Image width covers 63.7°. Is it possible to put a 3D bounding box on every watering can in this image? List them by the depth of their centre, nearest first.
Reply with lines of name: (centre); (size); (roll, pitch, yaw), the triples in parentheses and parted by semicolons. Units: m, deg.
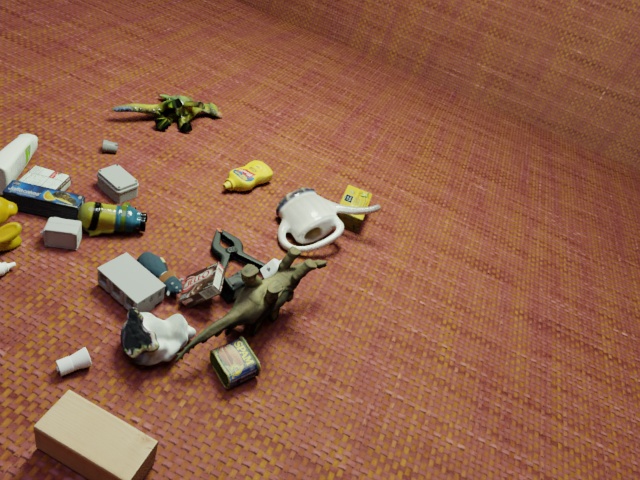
watering can: (0.005, -0.084, 1.669); (0.350, 0.101, 0.228); (-28, 58, -20)

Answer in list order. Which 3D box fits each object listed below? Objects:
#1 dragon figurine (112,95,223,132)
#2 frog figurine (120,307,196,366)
dragon figurine: (-0.575, -0.511, 1.982); (0.410, 0.120, 0.247); (4, 25, -21)
frog figurine: (-0.378, 0.224, 1.206); (0.138, 0.122, 0.158); (29, 3, 24)
